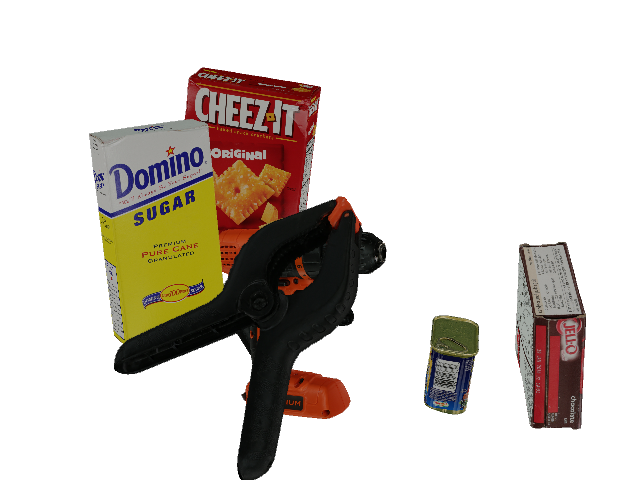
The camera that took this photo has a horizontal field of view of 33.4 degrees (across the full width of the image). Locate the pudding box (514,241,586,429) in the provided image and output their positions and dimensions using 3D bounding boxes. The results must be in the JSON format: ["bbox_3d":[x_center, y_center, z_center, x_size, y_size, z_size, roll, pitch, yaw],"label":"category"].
[{"bbox_3d":[0.161,0.064,0.750,0.039,0.090,0.113,-1,26,4],"label":"pudding box"}]

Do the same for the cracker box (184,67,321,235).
[{"bbox_3d":[-0.096,-0.104,1.396,0.164,0.214,0.072,10,22,7],"label":"cracker box"}]

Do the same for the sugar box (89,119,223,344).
[{"bbox_3d":[-0.133,-0.007,0.887,0.093,0.176,0.048,-12,19,-25],"label":"sugar box"}]

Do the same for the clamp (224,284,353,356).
[{"bbox_3d":[-0.088,0.091,1.254,0.210,0.036,0.164,13,23,27],"label":"clamp"}]

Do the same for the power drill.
[{"bbox_3d":[-0.016,0.077,1.050,0.185,0.188,0.057,1,10,30],"label":"power drill"}]

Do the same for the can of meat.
[{"bbox_3d":[0.158,0.151,1.297,0.057,0.084,0.102,9,21,5],"label":"can of meat"}]

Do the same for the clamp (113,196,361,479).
[{"bbox_3d":[-0.028,0.053,0.628,0.120,0.171,0.039,45,-3,21],"label":"clamp"}]
